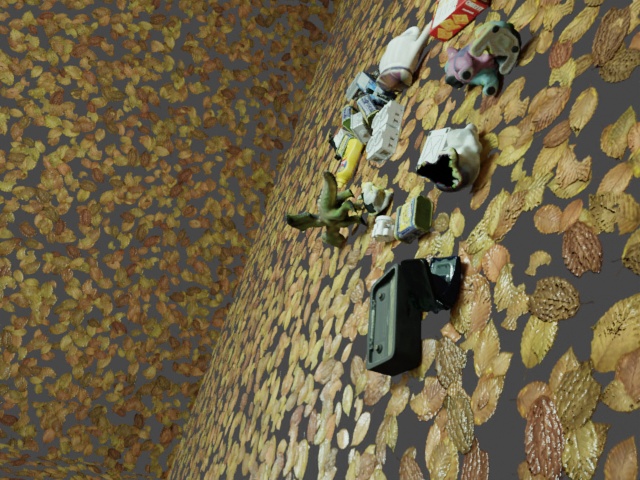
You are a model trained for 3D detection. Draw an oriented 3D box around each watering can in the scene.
[{"bbox_3d":[0.296,-0.625,1.725,0.345,0.103,0.227,-12,59,62],"label":"watering can"}]

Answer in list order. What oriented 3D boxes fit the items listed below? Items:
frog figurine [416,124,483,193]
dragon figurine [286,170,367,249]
[{"bbox_3d":[0.313,-0.182,1.153,0.162,0.123,0.134,-36,-16,-36],"label":"frog figurine"},{"bbox_3d":[0.005,-0.083,1.642,0.241,0.403,0.125,-21,55,17],"label":"dragon figurine"}]
